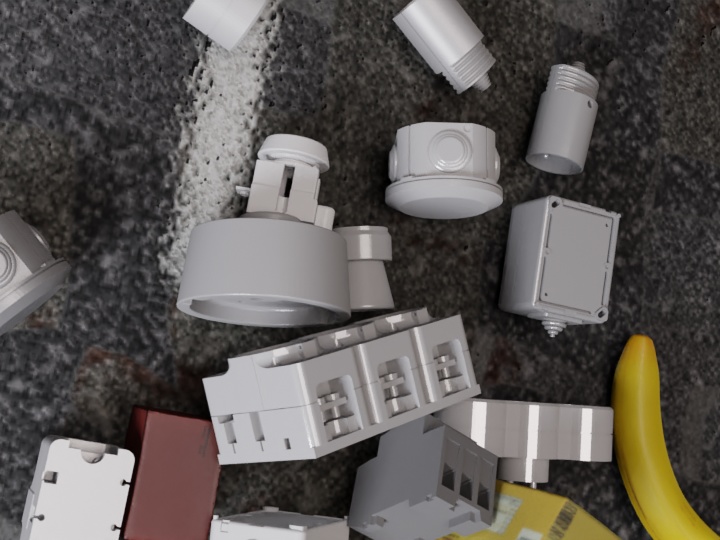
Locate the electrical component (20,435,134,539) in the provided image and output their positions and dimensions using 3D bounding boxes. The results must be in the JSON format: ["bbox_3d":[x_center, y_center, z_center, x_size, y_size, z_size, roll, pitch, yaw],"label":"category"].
[{"bbox_3d":[-0.172,0.147,0.641,0.050,0.056,0.089,14,80,-20],"label":"electrical component"}]

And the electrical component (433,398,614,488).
[{"bbox_3d":[0.115,0.130,0.759,0.138,0.052,0.073,6,83,-22],"label":"electrical component"}]

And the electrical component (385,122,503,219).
[{"bbox_3d":[0.058,-0.067,0.739,0.080,0.080,0.051,5,78,-21],"label":"electrical component"}]

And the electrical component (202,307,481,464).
[{"bbox_3d":[-0.010,0.068,0.668,0.150,0.089,0.061,-13,90,-45],"label":"electrical component"}]

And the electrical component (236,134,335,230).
[{"bbox_3d":[-0.047,-0.057,0.711,0.066,0.048,0.055,9,78,2],"label":"electrical component"}]

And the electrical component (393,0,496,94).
[{"bbox_3d":[0.065,-0.161,0.769,0.043,0.043,0.081,-44,102,-19],"label":"electrical component"}]

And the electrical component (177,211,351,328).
[{"bbox_3d":[-0.058,-0.003,0.674,0.108,0.108,0.060,8,76,-21],"label":"electrical component"}]

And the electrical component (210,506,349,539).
[{"bbox_3d":[-0.048,0.183,0.671,0.062,0.096,0.061,2,83,20],"label":"electrical component"}]

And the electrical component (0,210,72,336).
[{"bbox_3d":[-0.213,0.007,0.625,0.080,0.080,0.051,-40,95,-20],"label":"electrical component"}]

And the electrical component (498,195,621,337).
[{"bbox_3d":[0.140,0.001,0.775,0.062,0.061,0.096,13,81,-20],"label":"electrical component"}]

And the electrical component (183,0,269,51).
[{"bbox_3d":[-0.080,-0.220,0.711,0.074,0.052,0.138,34,73,-16],"label":"electrical component"}]

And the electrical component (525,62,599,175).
[{"bbox_3d":[0.154,-0.116,0.800,0.043,0.043,0.081,19,79,-19],"label":"electrical component"}]

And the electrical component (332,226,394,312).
[{"bbox_3d":[0.000,0.000,0.728,0.045,0.045,0.055,-1,85,-22],"label":"electrical component"}]
